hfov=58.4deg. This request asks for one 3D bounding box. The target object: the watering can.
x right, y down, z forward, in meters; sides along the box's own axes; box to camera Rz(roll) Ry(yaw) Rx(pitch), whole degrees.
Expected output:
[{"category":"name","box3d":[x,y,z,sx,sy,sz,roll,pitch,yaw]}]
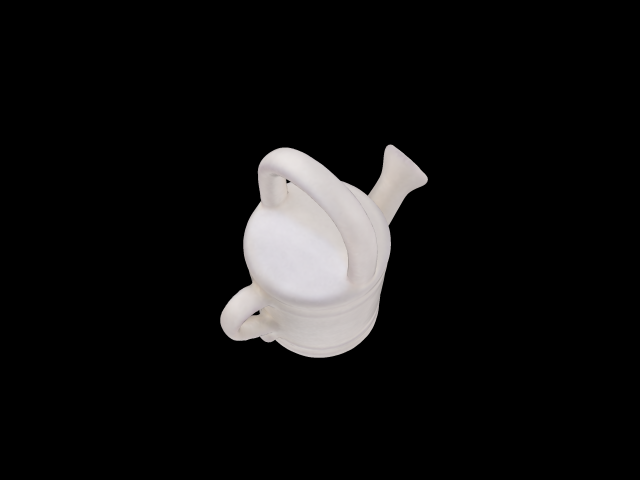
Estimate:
[{"category":"watering can","box3d":[0.002,0.000,0.401,0.100,0.194,0.173,22,64,12]}]
